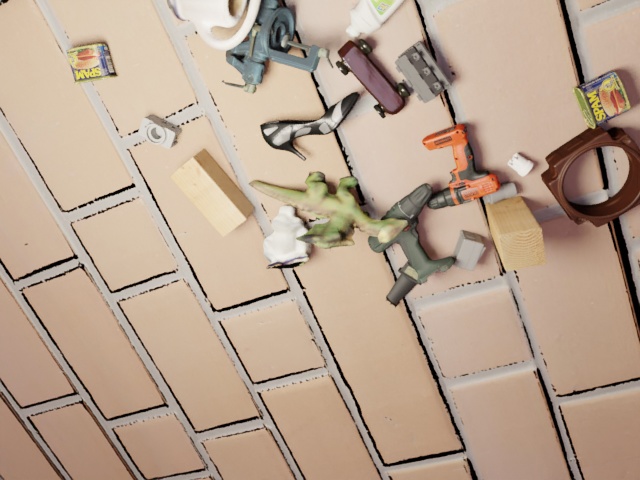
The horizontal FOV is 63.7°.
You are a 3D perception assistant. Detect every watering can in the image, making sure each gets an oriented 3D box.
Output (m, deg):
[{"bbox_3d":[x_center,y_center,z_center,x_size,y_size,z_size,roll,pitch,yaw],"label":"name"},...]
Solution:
[{"bbox_3d":[-0.219,-0.596,1.126,0.225,0.104,0.345,14,100,18],"label":"watering can"}]

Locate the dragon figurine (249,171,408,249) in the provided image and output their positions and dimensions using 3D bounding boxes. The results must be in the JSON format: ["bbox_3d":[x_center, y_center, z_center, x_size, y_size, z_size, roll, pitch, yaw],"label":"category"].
[{"bbox_3d":[0.004,-0.063,1.246,0.410,0.248,0.120,6,119,4],"label":"dragon figurine"}]

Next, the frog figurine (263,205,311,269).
[{"bbox_3d":[-0.089,-0.007,1.372,0.136,0.122,0.161,-16,73,24],"label":"frog figurine"}]
